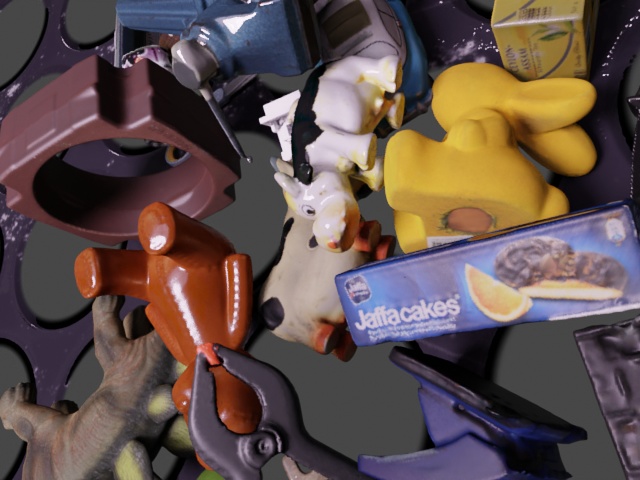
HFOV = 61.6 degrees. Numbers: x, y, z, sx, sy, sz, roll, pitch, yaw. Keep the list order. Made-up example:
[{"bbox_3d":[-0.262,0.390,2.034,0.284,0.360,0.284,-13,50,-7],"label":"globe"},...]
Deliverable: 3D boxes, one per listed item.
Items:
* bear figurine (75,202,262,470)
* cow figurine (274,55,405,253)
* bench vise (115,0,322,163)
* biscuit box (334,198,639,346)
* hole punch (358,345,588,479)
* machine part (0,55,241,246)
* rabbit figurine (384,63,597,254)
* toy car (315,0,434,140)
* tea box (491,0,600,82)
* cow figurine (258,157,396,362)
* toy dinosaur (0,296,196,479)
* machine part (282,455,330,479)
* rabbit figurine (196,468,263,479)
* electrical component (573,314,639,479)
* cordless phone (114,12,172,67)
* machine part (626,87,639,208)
[{"bbox_3d":[-0.106,0.086,0.442,0.120,0.132,0.196,-26,66,24],"label":"bear figurine"},{"bbox_3d":[0.007,-0.073,0.436,0.098,0.068,0.167,12,67,19],"label":"cow figurine"},{"bbox_3d":[-0.097,-0.204,0.475,0.241,0.128,0.223,13,64,26],"label":"bench vise"},{"bbox_3d":[0.111,0.027,0.368,0.203,0.063,0.059,-17,89,33],"label":"biscuit box"},{"bbox_3d":[0.101,0.138,0.366,0.116,0.142,0.092,16,81,46],"label":"hole punch"},{"bbox_3d":[-0.202,-0.082,0.560,0.201,0.201,0.087,-25,60,21],"label":"machine part"},{"bbox_3d":[0.132,-0.082,0.431,0.162,0.121,0.173,-8,51,24],"label":"rabbit figurine"},{"bbox_3d":[0.040,-0.181,0.518,0.109,0.102,0.162,-27,61,20],"label":"toy car"},{"bbox_3d":[0.196,-0.226,0.447,0.068,0.098,0.169,6,75,30],"label":"tea box"},{"bbox_3d":[-0.001,-0.001,0.496,0.127,0.085,0.195,17,84,26],"label":"cow figurine"},{"bbox_3d":[-0.236,0.219,0.537,0.199,0.105,0.471,39,94,32],"label":"toy dinosaur"},{"bbox_3d":[0.039,0.261,0.387,0.079,0.079,0.243,-40,59,12],"label":"machine part"},{"bbox_3d":[-0.076,0.273,0.446,0.159,0.121,0.170,-38,41,22],"label":"rabbit figurine"},{"bbox_3d":[0.206,0.114,0.320,0.058,0.114,0.134,-23,68,25],"label":"electrical component"},{"bbox_3d":[-0.289,-0.211,0.724,0.184,0.088,0.146,-20,66,27],"label":"cordless phone"},{"bbox_3d":[0.264,-0.070,0.395,0.084,0.039,0.139,16,81,27],"label":"machine part"}]
